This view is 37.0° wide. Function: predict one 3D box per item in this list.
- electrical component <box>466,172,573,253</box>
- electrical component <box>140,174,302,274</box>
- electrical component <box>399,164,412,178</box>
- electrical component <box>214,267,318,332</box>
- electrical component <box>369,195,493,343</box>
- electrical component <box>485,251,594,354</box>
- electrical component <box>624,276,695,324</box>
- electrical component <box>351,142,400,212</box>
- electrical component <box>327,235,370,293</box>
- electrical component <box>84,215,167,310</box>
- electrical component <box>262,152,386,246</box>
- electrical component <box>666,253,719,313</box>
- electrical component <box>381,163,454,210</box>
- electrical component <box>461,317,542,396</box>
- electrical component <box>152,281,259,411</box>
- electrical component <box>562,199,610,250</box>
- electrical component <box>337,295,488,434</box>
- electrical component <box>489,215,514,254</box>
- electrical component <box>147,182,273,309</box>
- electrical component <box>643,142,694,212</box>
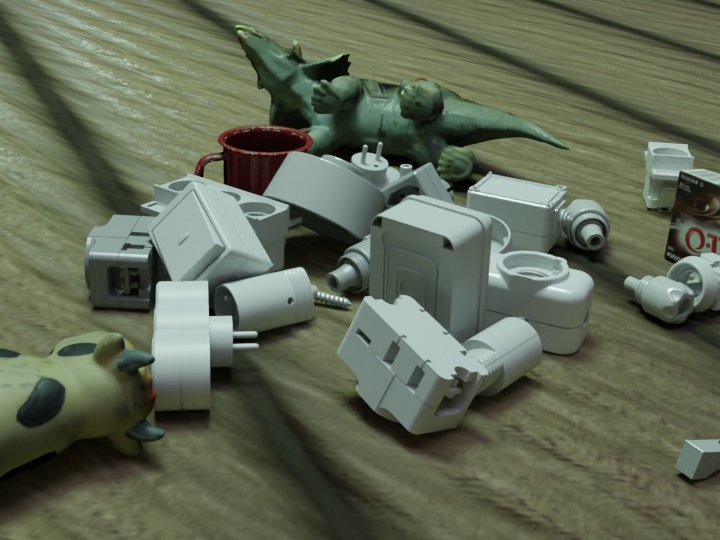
[{"bbox_3d":[0.153,-0.048,1.018,0.096,0.061,0.062,14,26,22],"label":"electrical component"},{"bbox_3d":[-0.124,-0.038,0.960,0.121,0.063,0.079,19,28,32],"label":"electrical component"},{"bbox_3d":[0.044,-0.074,1.062,0.035,0.061,0.035,3,24,-1],"label":"electrical component"},{"bbox_3d":[-0.070,0.025,0.851,0.081,0.043,0.043,-13,29,-32],"label":"electrical component"},{"bbox_3d":[0.054,0.007,0.821,0.078,0.113,0.057,19,32,32],"label":"electrical component"},{"bbox_3d":[0.135,0.022,0.860,0.095,0.059,0.054,13,26,22],"label":"electrical component"},{"bbox_3d":[0.250,0.021,0.908,0.035,0.035,0.061,-13,27,-32],"label":"electrical component"},{"bbox_3d":[0.006,-0.091,1.076,0.077,0.079,0.044,-15,41,-35],"label":"electrical component"},{"bbox_3d":[0.000,0.000,0.916,0.062,0.048,0.048,-26,36,-36],"label":"electrical component"},{"bbox_3d":[-0.196,-0.008,0.900,0.056,0.050,0.089,3,24,0],"label":"electrical component"},{"bbox_3d":[-0.028,-0.069,0.981,0.108,0.060,0.108,24,-7,3],"label":"electrical component"},{"bbox_3d":[0.297,0.011,0.923,0.055,0.048,0.066,-4,24,-34],"label":"electrical component"},{"bbox_3d":[0.065,-0.065,1.025,0.047,0.065,0.077,-26,6,34],"label":"electrical component"},{"bbox_3d":[0.091,0.067,0.774,0.043,0.043,0.081,21,30,35],"label":"electrical component"},{"bbox_3d":[-0.110,0.051,0.774,0.074,0.052,0.138,-1,24,-8],"label":"electrical component"},{"bbox_3d":[0.218,-0.039,1.029,0.043,0.043,0.062,2,26,-3],"label":"electrical component"},{"bbox_3d":[0.033,0.066,0.734,0.050,0.055,0.089,-1,36,-45],"label":"electrical component"},{"bbox_3d":[0.090,-0.007,0.945,0.099,0.064,0.099,-7,32,4],"label":"electrical component"},{"bbox_3d":[-0.127,-0.025,0.868,0.061,0.062,0.096,21,31,-54],"label":"electrical component"},{"bbox_3d":[0.328,-0.099,1.150,0.042,0.063,0.081,4,24,7],"label":"electrical component"}]
